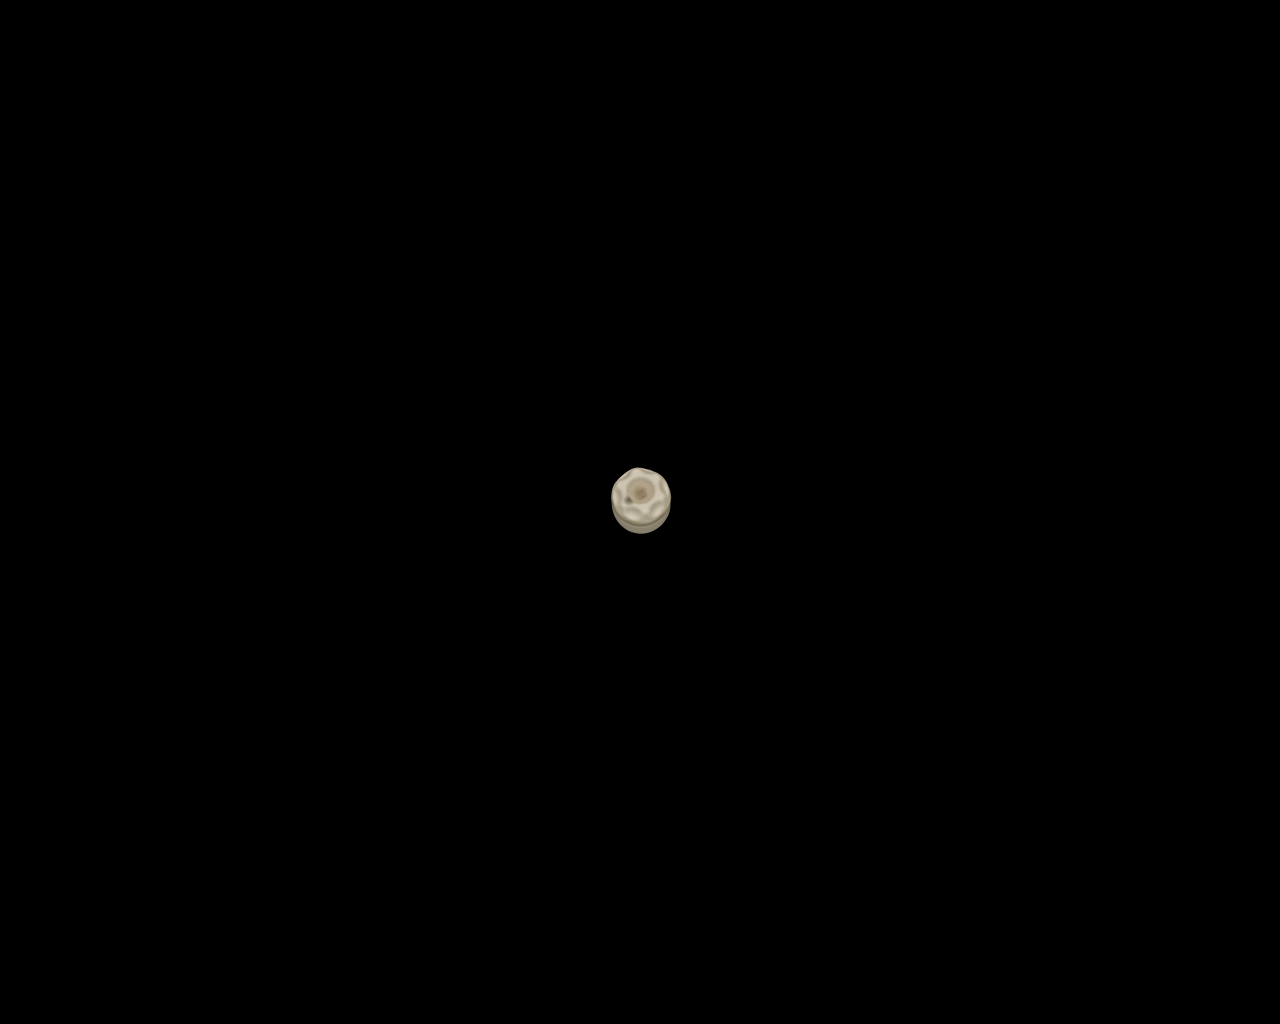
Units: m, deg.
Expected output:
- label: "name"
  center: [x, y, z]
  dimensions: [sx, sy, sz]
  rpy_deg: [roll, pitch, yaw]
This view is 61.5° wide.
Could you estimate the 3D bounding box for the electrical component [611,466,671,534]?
- label: "electrical component"
  center: [0.001, -0.003, 0.650]
  dimensions: [0.035, 0.035, 0.061]
  rpy_deg: [0, -19, 0]
